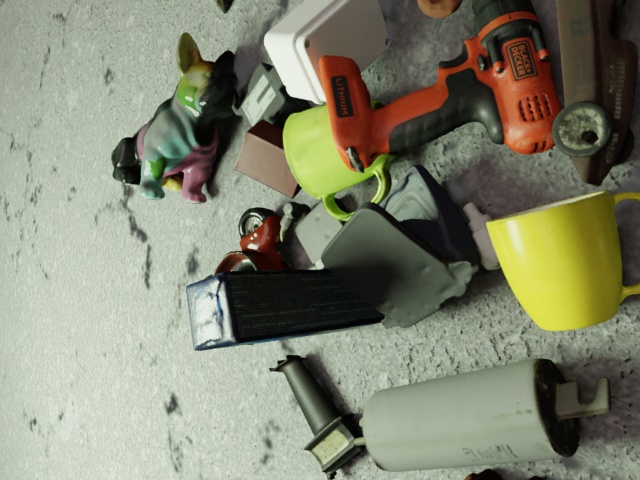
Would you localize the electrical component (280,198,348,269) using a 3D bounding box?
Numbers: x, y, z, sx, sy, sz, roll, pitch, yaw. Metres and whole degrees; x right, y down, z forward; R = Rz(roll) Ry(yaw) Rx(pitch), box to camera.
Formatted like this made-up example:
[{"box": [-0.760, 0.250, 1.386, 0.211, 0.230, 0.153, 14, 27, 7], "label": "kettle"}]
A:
[{"box": [-0.001, -0.003, 0.600, 0.078, 0.045, 0.102, -40, 64, 35], "label": "electrical component"}]

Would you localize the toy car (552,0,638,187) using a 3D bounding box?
[{"box": [0.202, -0.141, 0.395, 0.053, 0.089, 0.202, -7, 85, 37], "label": "toy car"}]

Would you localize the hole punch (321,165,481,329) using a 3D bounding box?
[{"box": [0.081, 0.008, 0.497, 0.116, 0.092, 0.142, 43, 139, 2], "label": "hole punch"}]

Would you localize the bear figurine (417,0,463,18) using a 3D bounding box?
[{"box": [0.127, -0.280, 0.407, 0.196, 0.131, 0.120, -35, 65, 0], "label": "bear figurine"}]

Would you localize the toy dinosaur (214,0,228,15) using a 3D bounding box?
[{"box": [-0.051, -0.451, 0.581, 0.199, 0.105, 0.471, 61, 143, 27], "label": "toy dinosaur"}]

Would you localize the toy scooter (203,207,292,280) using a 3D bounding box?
[{"box": [-0.079, 0.062, 0.650, 0.135, 0.075, 0.183, 43, 111, 33], "label": "toy scooter"}]

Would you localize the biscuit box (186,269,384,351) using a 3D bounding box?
[{"box": [-0.026, 0.062, 0.514, 0.059, 0.202, 0.063, -22, 73, 41], "label": "biscuit box"}]

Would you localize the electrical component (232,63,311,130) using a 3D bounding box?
[{"box": [-0.050, -0.176, 0.647, 0.119, 0.047, 0.075, -49, 59, 29], "label": "electrical component"}]

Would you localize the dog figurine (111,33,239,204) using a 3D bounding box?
[{"box": [-0.194, -0.167, 0.741, 0.192, 0.108, 0.219, 26, 102, 42], "label": "dog figurine"}]

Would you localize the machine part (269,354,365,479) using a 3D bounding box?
[{"box": [-0.006, 0.190, 0.605, 0.139, 0.039, 0.084, 53, 129, 27], "label": "machine part"}]

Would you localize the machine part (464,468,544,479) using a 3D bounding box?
[{"box": [0.152, 0.312, 0.427, 0.201, 0.087, 0.201, 46, 119, 32], "label": "machine part"}]

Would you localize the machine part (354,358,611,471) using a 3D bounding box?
[{"box": [0.123, 0.155, 0.463, 0.243, 0.079, 0.079, -24, 73, 39], "label": "machine part"}]
